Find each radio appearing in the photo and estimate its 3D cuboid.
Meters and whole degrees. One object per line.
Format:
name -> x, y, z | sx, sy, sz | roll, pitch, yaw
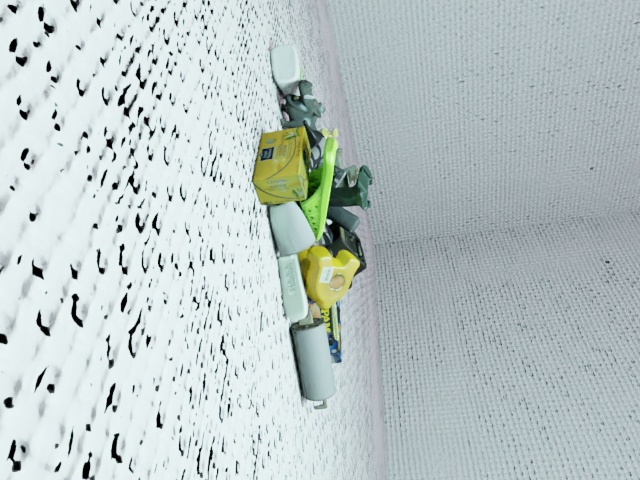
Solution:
radio -> 0.067, 0.015, 1.572 | 0.131, 0.073, 0.230 | 49, 15, -17

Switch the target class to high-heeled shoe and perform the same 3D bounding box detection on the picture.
high-heeled shoe -> -0.039, -0.174, 1.304 | 0.145, 0.086, 0.249 | 64, 36, -57

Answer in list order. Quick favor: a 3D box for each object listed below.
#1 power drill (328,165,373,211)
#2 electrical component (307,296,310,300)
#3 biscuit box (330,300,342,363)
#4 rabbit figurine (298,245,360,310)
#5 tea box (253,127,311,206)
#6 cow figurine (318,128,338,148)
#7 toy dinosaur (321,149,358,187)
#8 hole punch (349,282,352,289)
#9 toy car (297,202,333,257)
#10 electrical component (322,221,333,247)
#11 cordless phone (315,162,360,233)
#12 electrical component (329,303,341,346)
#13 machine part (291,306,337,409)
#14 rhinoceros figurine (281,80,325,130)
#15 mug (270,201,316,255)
power drill -> 0.026, -0.137, 1.367 | 0.086, 0.207, 0.232 | 50, 40, -59
electrical component -> -0.023, 0.115, 1.414 | 0.063, 0.021, 0.094 | 53, 33, -72
biscuit box -> 0.026, 0.238, 1.493 | 0.062, 0.059, 0.203 | 69, 16, -54
rabbit figurine -> -0.009, 0.073, 1.212 | 0.173, 0.122, 0.162 | 34, -59, 48
tea box -> -0.074, -0.153, 1.095 | 0.170, 0.098, 0.068 | -89, 168, -45
cow figurine -> -0.017, -0.302, 1.624 | 0.167, 0.098, 0.068 | -22, 111, -61
toy dinosaur -> 0.027, -0.185, 1.699 | 0.405, 0.131, 0.192 | -50, 132, -69
hole punch -> 0.027, 0.100, 1.596 | 0.115, 0.092, 0.142 | 47, 27, -22
toy car -> -0.025, -0.012, 1.306 | 0.053, 0.089, 0.201 | -81, 162, -67
electrical component -> -0.003, -0.004, 1.435 | 0.048, 0.075, 0.119 | -79, 148, -61
cordless phone -> 0.048, -0.115, 1.455 | 0.146, 0.184, 0.088 | -56, 157, 0
electrical component -> 0.014, 0.197, 1.401 | 0.114, 0.058, 0.134 | 69, 27, -64
machine part -> -0.013, 0.262, 1.187 | 0.079, 0.079, 0.243 | -55, 136, -76
rhinoceros figurine -> -0.043, -0.314, 1.372 | 0.190, 0.112, 0.073 | 84, 8, -45
mug -> -0.061, -0.036, 1.139 | 0.109, 0.081, 0.107 | -64, 137, -65
